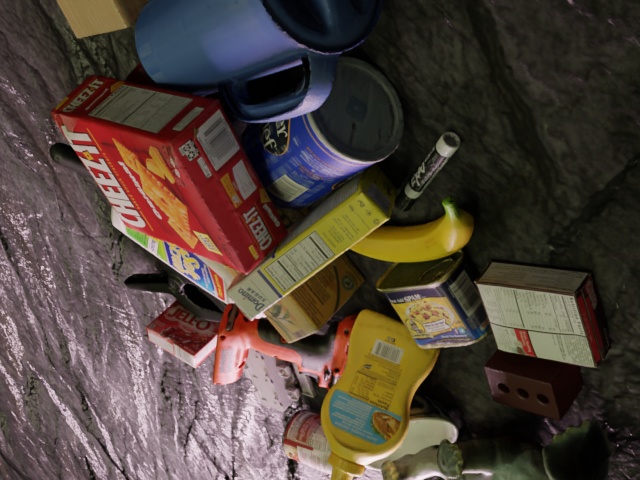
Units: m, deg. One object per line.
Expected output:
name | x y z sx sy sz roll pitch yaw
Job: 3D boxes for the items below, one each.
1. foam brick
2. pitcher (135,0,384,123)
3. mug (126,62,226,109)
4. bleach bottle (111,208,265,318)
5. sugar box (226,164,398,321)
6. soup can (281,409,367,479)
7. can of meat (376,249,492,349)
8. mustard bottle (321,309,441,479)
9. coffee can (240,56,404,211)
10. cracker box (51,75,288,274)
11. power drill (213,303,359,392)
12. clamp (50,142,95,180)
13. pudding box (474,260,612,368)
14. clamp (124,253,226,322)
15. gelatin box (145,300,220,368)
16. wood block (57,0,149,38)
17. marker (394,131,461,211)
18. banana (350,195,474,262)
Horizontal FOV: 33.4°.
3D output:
foam brick | 0.214 0.137 1.066 0.078 0.051 0.053 11 133 39
pitcher | -0.065 -0.192 0.947 0.145 0.149 0.243 45 151 -22
mug | -0.142 -0.160 1.106 0.117 0.093 0.081 -38 91 35
bleach bottle | -0.138 0.015 1.297 0.251 0.068 0.103 36 146 9
sugar box | -0.007 0.001 1.046 0.176 0.093 0.048 -39 99 21
soup can | 0.010 0.268 1.397 0.102 0.068 0.068 13 134 37
can of meat | 0.120 0.061 1.081 0.102 0.057 0.084 -10 119 50
mustard bottle | 0.054 0.178 1.156 0.096 0.191 0.058 21 176 14
coffee can | -0.002 -0.097 1.005 0.103 0.102 0.141 50 145 -7
cracker box | -0.150 -0.067 1.042 0.214 0.072 0.164 17 145 45
power drill | -0.030 0.149 1.265 0.187 0.057 0.184 9 129 1
clamp | -0.221 -0.070 1.211 0.171 0.120 0.039 45 134 13
pudding box | 0.211 0.069 1.012 0.114 0.039 0.090 5 128 41
clamp | -0.184 0.042 1.393 0.210 0.036 0.164 26 141 25
gelatin box | -0.178 0.122 1.437 0.089 0.073 0.030 27 141 26
wood block | -0.230 -0.312 1.034 0.091 0.090 0.206 1 126 45
marker | 0.099 -0.062 1.010 0.020 0.020 0.121 42 146 5
banana | 0.091 -0.007 1.056 0.069 0.037 0.198 48 149 -16
